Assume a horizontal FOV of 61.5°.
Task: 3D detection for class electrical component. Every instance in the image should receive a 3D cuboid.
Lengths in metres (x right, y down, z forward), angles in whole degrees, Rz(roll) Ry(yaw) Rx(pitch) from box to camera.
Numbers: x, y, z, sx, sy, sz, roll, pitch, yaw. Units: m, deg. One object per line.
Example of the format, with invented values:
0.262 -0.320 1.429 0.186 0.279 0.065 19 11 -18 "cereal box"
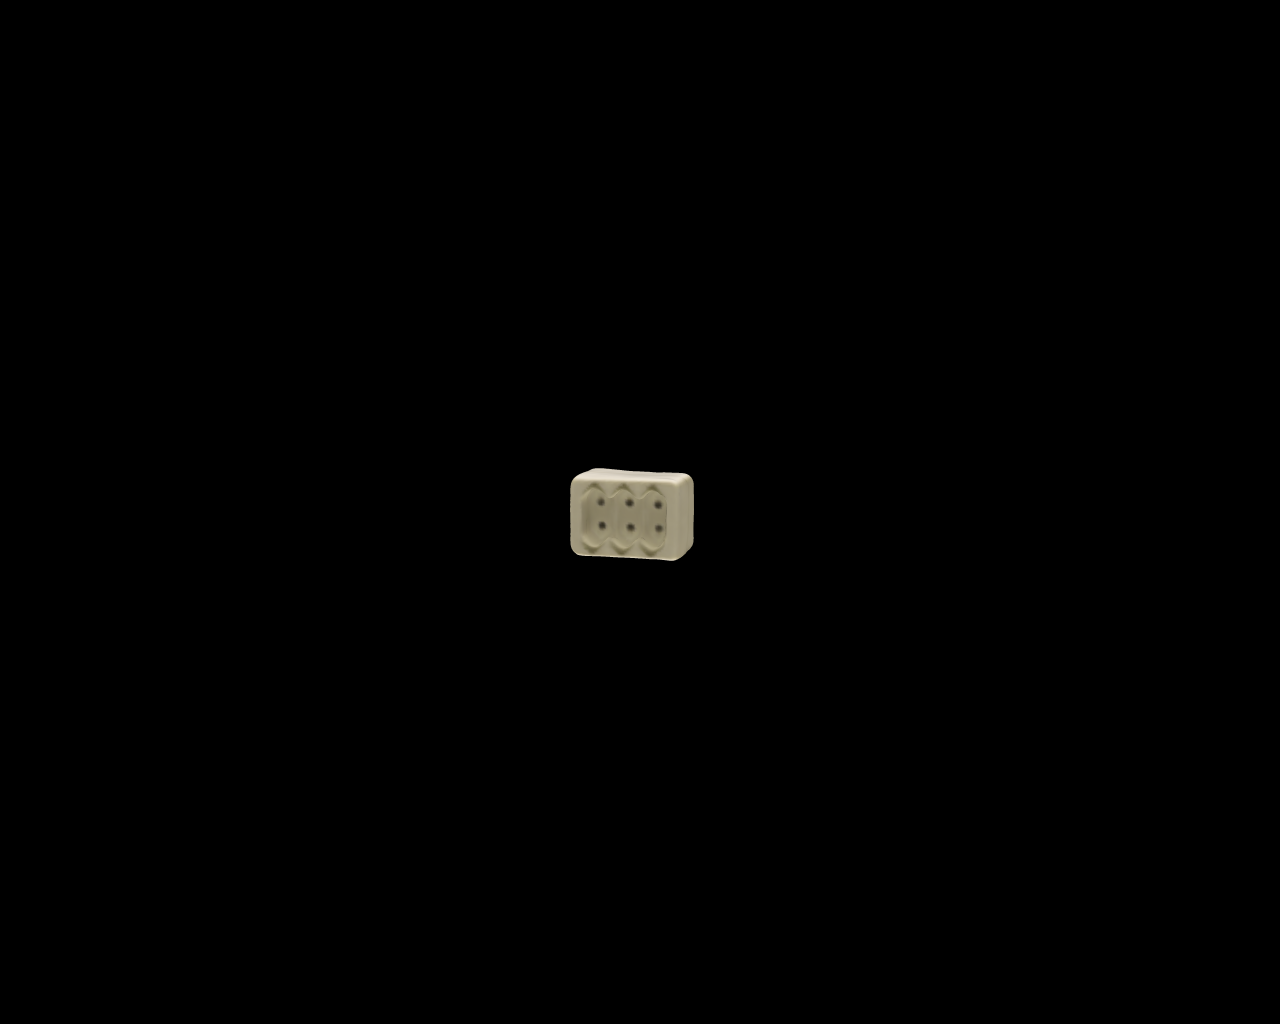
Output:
0.001 -0.003 0.650 0.066 0.047 0.077 3 12 16 "electrical component"
